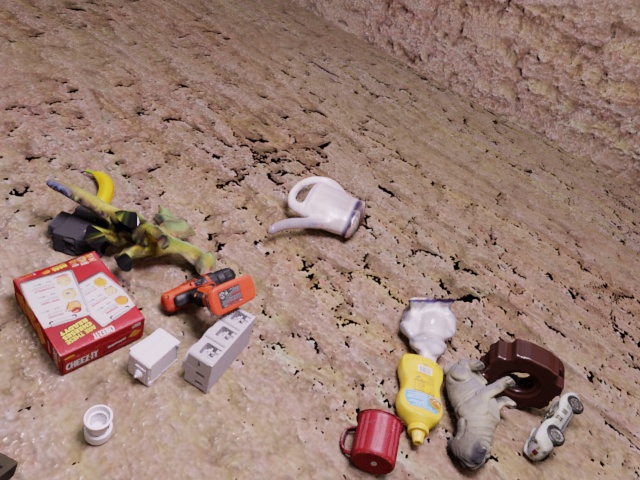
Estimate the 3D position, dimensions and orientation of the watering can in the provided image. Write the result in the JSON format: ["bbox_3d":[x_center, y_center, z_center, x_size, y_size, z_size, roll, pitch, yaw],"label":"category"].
[{"bbox_3d":[0.004,-0.072,1.434,0.225,0.101,0.355,24,37,6],"label":"watering can"}]

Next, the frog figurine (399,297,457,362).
[{"bbox_3d":[0.256,0.219,1.210,0.137,0.121,0.161,9,74,-25],"label":"frog figurine"}]

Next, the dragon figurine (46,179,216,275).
[{"bbox_3d":[-0.409,-0.033,1.206,0.412,0.121,0.244,38,14,8],"label":"dragon figurine"}]
